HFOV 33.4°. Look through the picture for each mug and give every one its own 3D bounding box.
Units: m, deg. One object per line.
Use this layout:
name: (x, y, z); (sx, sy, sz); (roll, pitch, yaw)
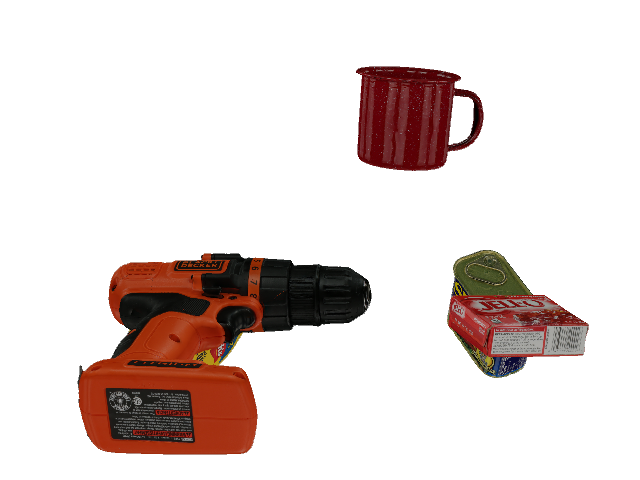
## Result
mug: (0.088, -0.109, 0.956); (0.117, 0.081, 0.093); (2, 16, -6)

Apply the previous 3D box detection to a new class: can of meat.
can of meat: (0.171, 0.075, 1.067); (0.057, 0.102, 0.084); (-19, -39, -17)

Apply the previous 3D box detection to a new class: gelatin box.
gelatin box: (0.158, 0.067, 0.858); (0.089, 0.030, 0.073); (1, 15, -18)

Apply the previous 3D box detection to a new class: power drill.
power drill: (-0.063, 0.065, 0.687); (0.184, 0.057, 0.187); (-2, 21, 7)

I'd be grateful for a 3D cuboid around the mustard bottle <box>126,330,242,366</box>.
mustard bottle: (-0.128, 0.095, 1.110); (0.058, 0.096, 0.191); (10, 25, 25)
